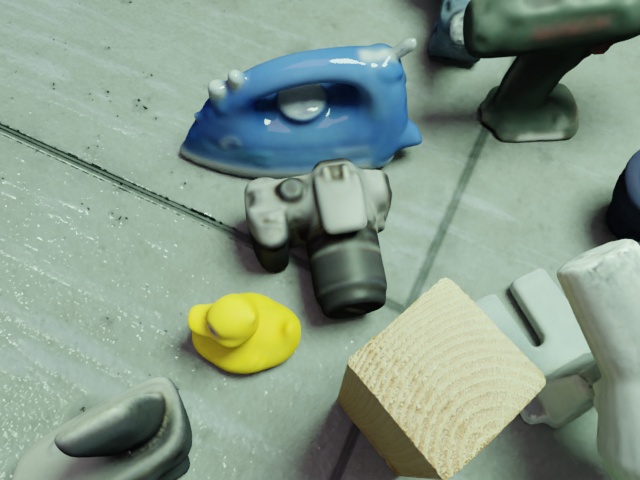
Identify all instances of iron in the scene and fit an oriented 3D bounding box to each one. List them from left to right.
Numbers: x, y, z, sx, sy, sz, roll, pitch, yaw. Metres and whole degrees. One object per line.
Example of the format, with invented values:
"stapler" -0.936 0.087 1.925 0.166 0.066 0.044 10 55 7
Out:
"iron" -0.025 -0.139 0.576 0.258 0.141 0.118 -9 68 -4

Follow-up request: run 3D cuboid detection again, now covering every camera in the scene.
"camera" 0.005 0.002 0.542 0.143 0.101 0.137 -9 68 -4

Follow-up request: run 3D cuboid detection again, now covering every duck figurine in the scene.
"duck figurine" -0.070 0.078 0.519 0.104 0.086 0.077 4 68 1

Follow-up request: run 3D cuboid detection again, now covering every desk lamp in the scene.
"desk lamp" 0.220 0.098 0.445 0.118 0.213 0.203 -27 71 -10

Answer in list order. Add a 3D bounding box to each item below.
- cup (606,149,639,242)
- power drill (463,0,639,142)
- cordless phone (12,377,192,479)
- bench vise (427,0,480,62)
"cup" 0.323 -0.023 0.557 0.091 0.095 0.118 11 69 4
"power drill" 0.246 -0.183 0.560 0.229 0.208 0.075 -4 68 -2
"cordless phone" -0.179 0.159 0.433 0.148 0.185 0.094 -30 71 -11
"bench vise" 0.180 -0.312 0.604 0.121 0.220 0.207 -5 68 -2
